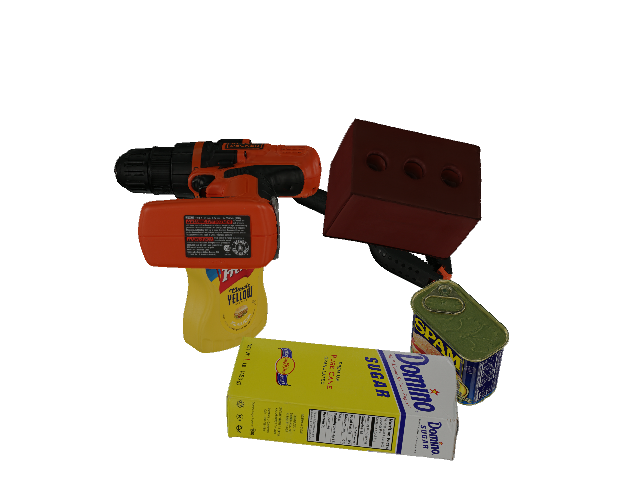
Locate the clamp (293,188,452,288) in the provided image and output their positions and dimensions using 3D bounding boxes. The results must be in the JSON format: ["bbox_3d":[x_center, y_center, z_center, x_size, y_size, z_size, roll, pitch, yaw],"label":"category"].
[{"bbox_3d":[0.073,-0.017,1.229,0.164,0.210,0.036,-13,-39,-26],"label":"clamp"}]

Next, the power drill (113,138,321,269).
[{"bbox_3d":[-0.095,-0.038,0.883,0.184,0.057,0.187,-1,23,4],"label":"power drill"}]

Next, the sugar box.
[{"bbox_3d":[0.019,0.122,0.842,0.176,0.048,0.093,3,26,3],"label":"sugar box"}]

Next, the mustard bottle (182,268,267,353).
[{"bbox_3d":[-0.098,0.018,1.109,0.096,0.192,0.058,-20,35,-37],"label":"mustard bottle"}]

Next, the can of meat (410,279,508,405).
[{"bbox_3d":[0.134,0.103,1.058,0.057,0.084,0.102,-29,53,-23],"label":"can of meat"}]

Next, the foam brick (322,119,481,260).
[{"bbox_3d":[0.046,-0.028,0.612,0.078,0.053,0.051,10,-30,-11],"label":"foam brick"}]
